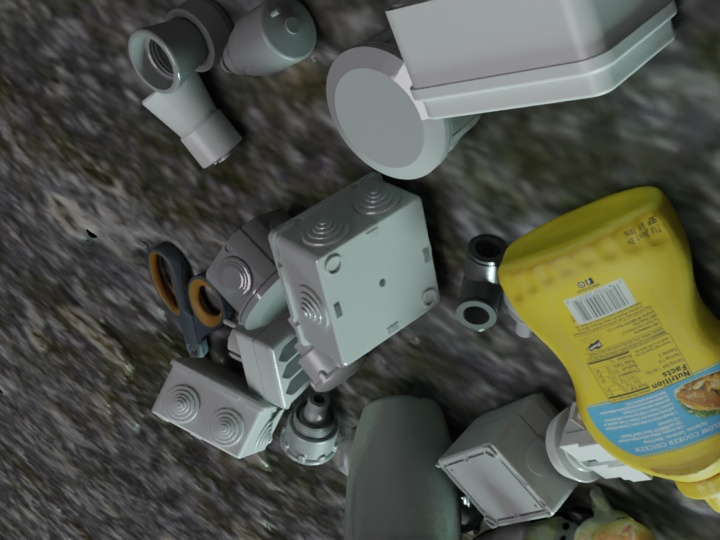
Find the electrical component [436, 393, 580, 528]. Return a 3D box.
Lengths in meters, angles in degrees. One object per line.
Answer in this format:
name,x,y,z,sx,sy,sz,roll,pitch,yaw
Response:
electrical component,0.102,0.127,0.722,0.061,0.061,0.096,48,152,-1

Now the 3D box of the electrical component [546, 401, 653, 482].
electrical component,0.147,0.104,0.657,0.066,0.048,0.055,35,149,-19

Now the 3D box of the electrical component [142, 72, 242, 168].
electrical component,-0.113,-0.103,0.741,0.065,0.044,0.044,52,144,-14

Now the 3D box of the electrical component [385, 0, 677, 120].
electrical component,0.079,-0.115,0.500,0.113,0.078,0.057,0,120,46

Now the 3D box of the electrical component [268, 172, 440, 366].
electrical component,0.000,0.000,0.672,0.048,0.100,0.099,28,142,45

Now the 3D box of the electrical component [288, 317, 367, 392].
electrical component,-0.029,0.056,0.800,0.062,0.048,0.048,53,145,6

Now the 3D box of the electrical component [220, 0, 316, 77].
electrical component,-0.060,-0.137,0.655,0.078,0.040,0.040,-15,112,51

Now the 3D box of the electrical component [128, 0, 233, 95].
electrical component,-0.114,-0.144,0.690,0.045,0.055,0.045,27,139,26

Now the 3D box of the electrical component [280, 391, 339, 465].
electrical component,-0.038,0.124,0.873,0.048,0.048,0.062,33,135,20

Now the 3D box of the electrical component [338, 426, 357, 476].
electrical component,0.017,0.147,0.837,0.062,0.043,0.043,8,128,39

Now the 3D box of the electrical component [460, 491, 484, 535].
electrical component,0.065,0.183,0.822,0.062,0.043,0.043,17,134,34

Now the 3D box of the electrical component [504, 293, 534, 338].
electrical component,0.102,0.017,0.636,0.035,0.035,0.061,30,143,23

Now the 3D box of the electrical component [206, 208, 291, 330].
electrical component,-0.064,0.000,0.753,0.051,0.080,0.080,46,144,12

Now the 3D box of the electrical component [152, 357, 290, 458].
electrical component,-0.114,0.113,0.887,0.100,0.048,0.100,26,180,10

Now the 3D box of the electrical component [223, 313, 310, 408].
electrical component,-0.078,0.060,0.850,0.077,0.047,0.065,21,137,32

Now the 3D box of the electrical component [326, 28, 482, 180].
electrical component,0.025,-0.095,0.597,0.080,0.051,0.080,27,139,26
